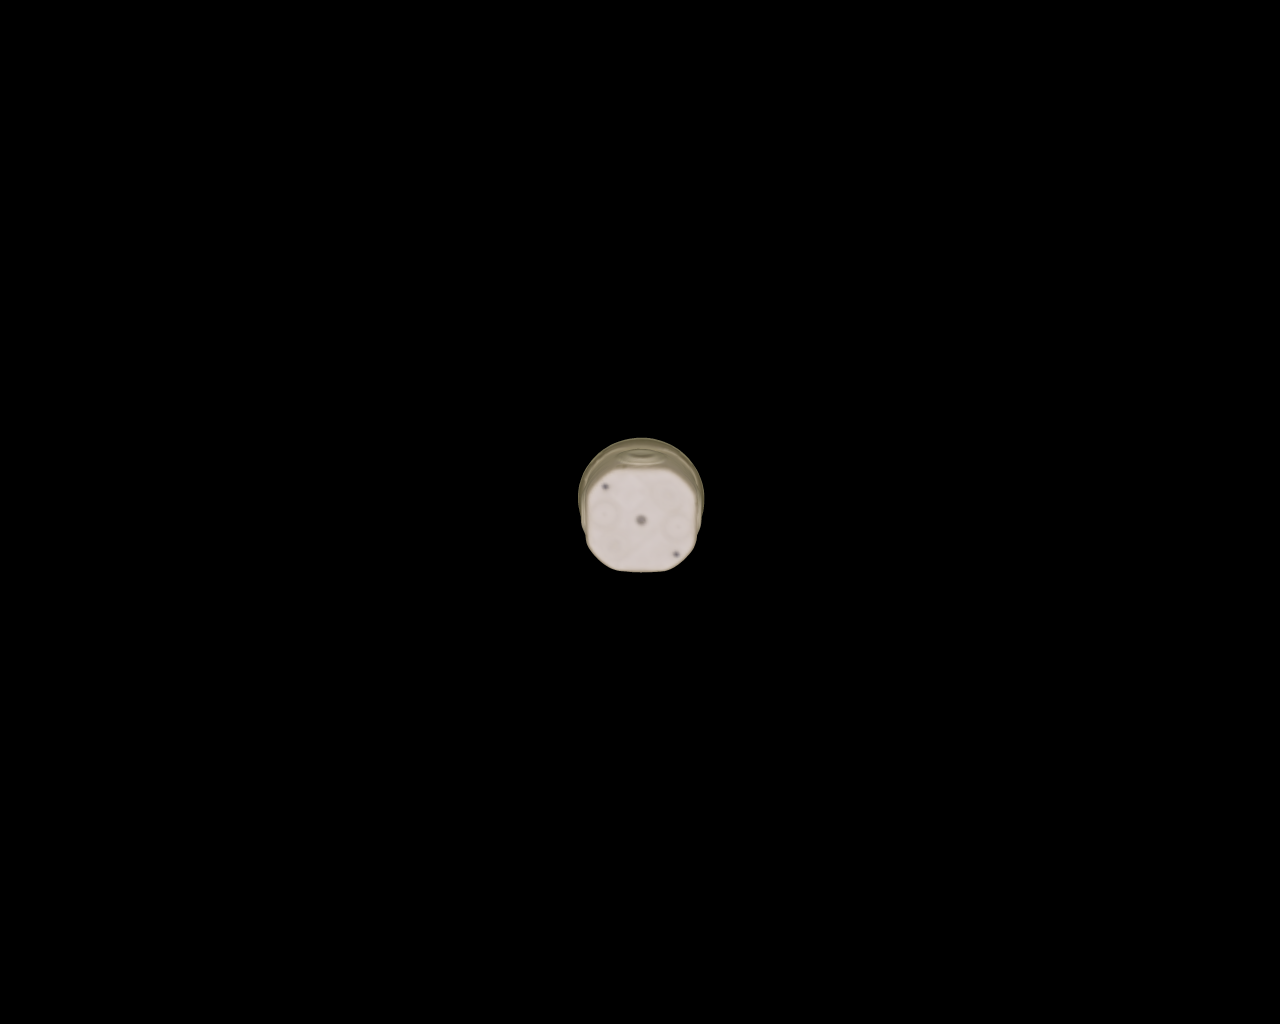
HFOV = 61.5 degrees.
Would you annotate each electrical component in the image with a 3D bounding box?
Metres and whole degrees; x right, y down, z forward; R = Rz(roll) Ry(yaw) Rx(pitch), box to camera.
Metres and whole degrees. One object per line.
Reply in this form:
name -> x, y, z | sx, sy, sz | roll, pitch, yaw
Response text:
electrical component -> 0.001, -0.003, 0.650 | 0.080, 0.080, 0.051 | 0, 17, 0
